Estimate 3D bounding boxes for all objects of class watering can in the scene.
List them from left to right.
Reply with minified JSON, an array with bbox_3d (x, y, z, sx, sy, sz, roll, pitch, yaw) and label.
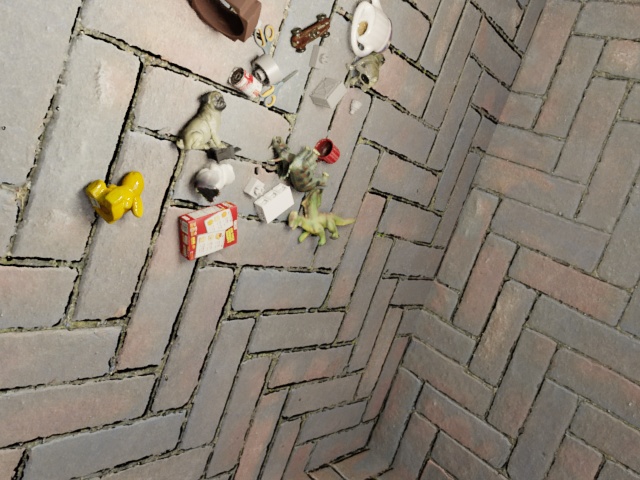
[{"bbox_3d":[0.221,-0.914,2.113,0.104,0.346,0.224,18,6,38],"label":"watering can"}]

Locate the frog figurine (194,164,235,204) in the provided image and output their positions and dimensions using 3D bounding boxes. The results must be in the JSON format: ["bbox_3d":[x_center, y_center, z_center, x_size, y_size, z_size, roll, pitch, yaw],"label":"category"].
[{"bbox_3d":[-0.370,-0.223,1.826,0.123,0.163,0.134,19,-33,2],"label":"frog figurine"}]

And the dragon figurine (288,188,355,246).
[{"bbox_3d":[0.007,-0.117,2.331,0.123,0.238,0.415,18,34,41],"label":"dragon figurine"}]
